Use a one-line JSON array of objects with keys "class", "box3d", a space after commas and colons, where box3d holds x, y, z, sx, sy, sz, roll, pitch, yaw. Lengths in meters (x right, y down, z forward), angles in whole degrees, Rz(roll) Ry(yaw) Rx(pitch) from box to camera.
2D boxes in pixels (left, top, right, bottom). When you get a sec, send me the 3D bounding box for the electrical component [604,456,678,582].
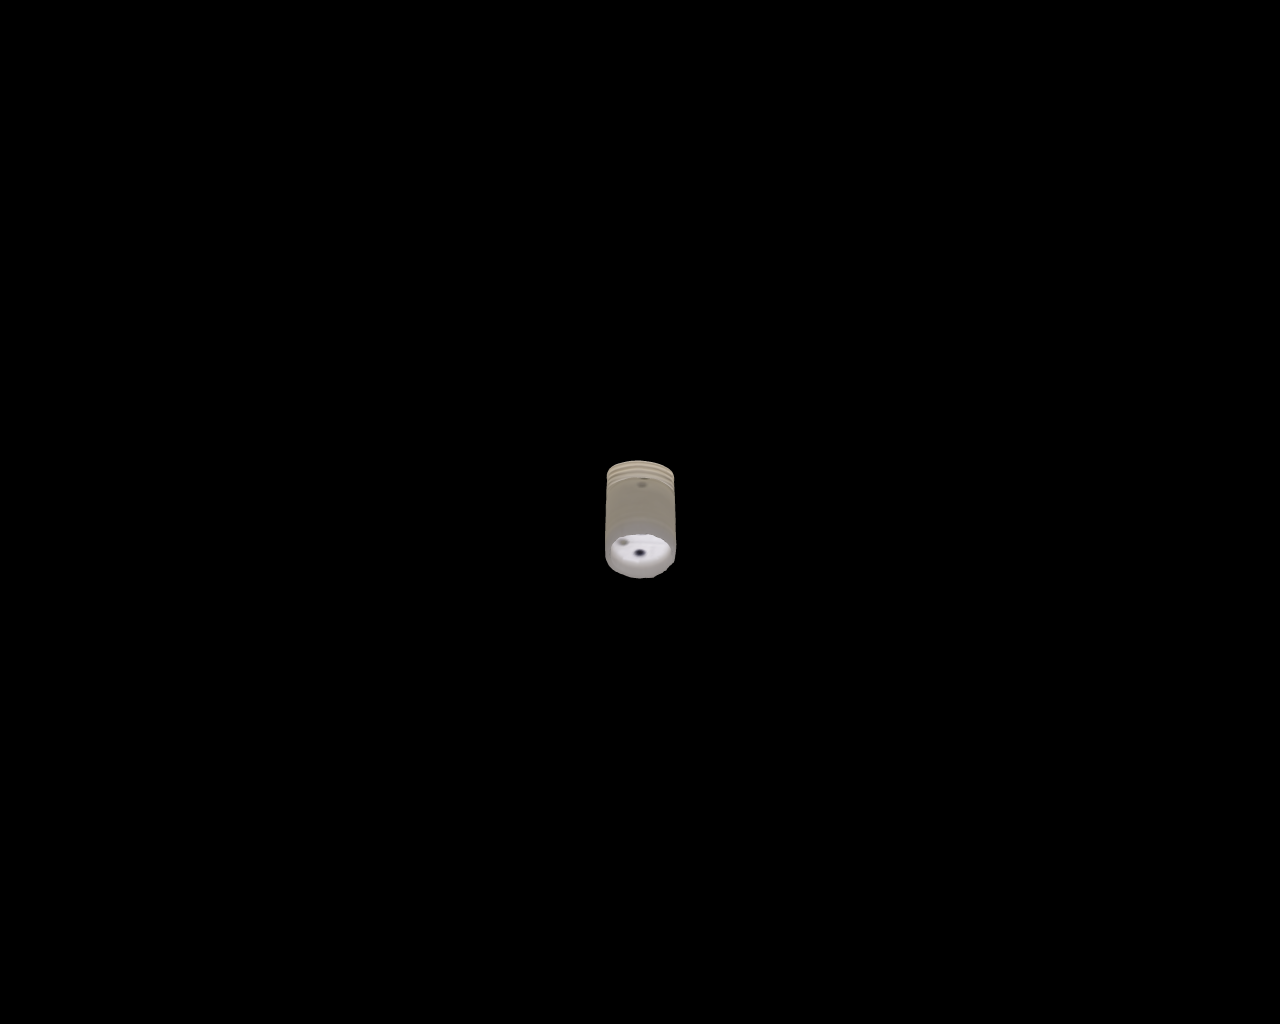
[{"class": "electrical component", "box3d": [0.001, -0.003, 0.650, 0.043, 0.081, 0.043, 0, -43, 0]}]
